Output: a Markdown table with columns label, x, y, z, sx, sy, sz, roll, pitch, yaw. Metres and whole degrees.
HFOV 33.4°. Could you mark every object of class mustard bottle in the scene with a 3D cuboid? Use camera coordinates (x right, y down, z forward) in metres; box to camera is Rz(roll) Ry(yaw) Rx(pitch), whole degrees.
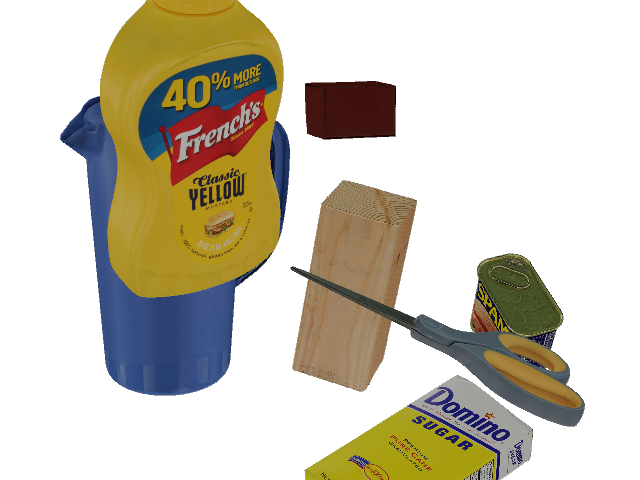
| label | x | y | z | sx | sy | sz | roll | pitch | yaw |
| --- | --- | --- | --- | --- | --- | --- | --- | --- | --- |
| mustard bottle | -0.064 | -0.065 | 0.548 | 0.096 | 0.192 | 0.058 | -18 | 41 | -28 |

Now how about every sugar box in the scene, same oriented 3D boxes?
| label | x | y | z | sx | sy | sz | roll | pitch | yaw |
| --- | --- | --- | --- | --- | --- | --- | --- | --- | --- |
| sugar box | 0.084 | 0.187 | 0.893 | 0.176 | 0.048 | 0.093 | -29 | 44 | -27 |

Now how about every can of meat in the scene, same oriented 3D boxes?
| label | x | y | z | sx | sy | sz | roll | pitch | yaw |
| --- | --- | --- | --- | --- | --- | --- | --- | --- | --- |
| can of meat | 0.191 | 0.079 | 1.060 | 0.057 | 0.102 | 0.084 | -13 | -42 | -14 |

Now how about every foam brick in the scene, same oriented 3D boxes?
| label | x | y | z | sx | sy | sz | roll | pitch | yaw |
| --- | --- | --- | --- | --- | --- | --- | --- | --- | --- |
| foam brick | 0.029 | -0.128 | 1.048 | 0.078 | 0.051 | 0.053 | -4 | 14 | -20 |

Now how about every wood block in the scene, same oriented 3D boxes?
| label | x | y | z | sx | sy | sz | roll | pitch | yaw |
| --- | --- | --- | --- | --- | --- | --- | --- | --- | --- |
| wood block | 0.038 | 0.051 | 1.195 | 0.090 | 0.206 | 0.090 | 16 | 24 | 13 |

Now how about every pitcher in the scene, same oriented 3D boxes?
| label | x | y | z | sx | sy | sz | roll | pitch | yaw |
| --- | --- | --- | --- | --- | --- | --- | --- | --- | --- |
| pitcher | -0.118 | 0.000 | 0.892 | 0.149 | 0.243 | 0.144 | 9 | 22 | 17 |

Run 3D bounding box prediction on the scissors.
| label | x | y | z | sx | sy | sz | roll | pitch | yaw |
| --- | --- | --- | --- | --- | --- | --- | --- | --- | --- |
| scissors | 0.083 | 0.058 | 0.698 | 0.202 | 0.016 | 0.096 | 30 | 21 | 18 |
